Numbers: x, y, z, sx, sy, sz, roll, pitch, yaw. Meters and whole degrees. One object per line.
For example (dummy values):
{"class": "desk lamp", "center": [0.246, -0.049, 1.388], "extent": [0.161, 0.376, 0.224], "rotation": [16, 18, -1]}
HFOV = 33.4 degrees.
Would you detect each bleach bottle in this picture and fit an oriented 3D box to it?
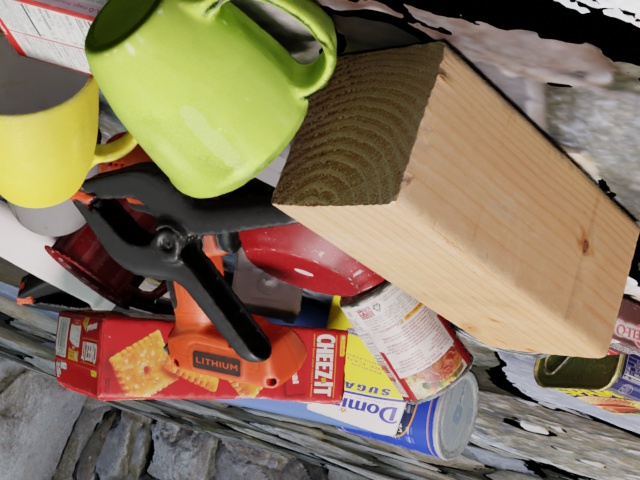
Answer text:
{"class": "bleach bottle", "center": [-0.295, -0.024, 1.003], "extent": [0.250, 0.102, 0.068], "rotation": [28, 117, -23]}

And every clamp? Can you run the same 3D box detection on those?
{"class": "clamp", "center": [-0.227, 0.060, 1.173], "extent": [0.210, 0.036, 0.164], "rotation": [-5, 147, 15]}
{"class": "clamp", "center": [-0.083, -0.009, 0.693], "extent": [0.171, 0.120, 0.039], "rotation": [32, -158, 10]}

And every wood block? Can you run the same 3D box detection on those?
{"class": "wood block", "center": [0.084, -0.014, 0.597], "extent": [0.090, 0.091, 0.205], "rotation": [2, 156, 46]}

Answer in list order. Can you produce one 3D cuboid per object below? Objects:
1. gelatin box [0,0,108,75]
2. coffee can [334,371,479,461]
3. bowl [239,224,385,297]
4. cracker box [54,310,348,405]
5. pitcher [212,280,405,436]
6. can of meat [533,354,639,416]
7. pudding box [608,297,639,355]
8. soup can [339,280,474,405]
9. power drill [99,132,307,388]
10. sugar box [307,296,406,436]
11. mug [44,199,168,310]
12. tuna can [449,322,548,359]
{"class": "gelatin box", "center": [-0.139, -0.124, 0.603], "extent": [0.089, 0.030, 0.073], "rotation": [16, 163, 11]}
{"class": "coffee can", "center": [0.096, 0.184, 1.215], "extent": [0.141, 0.103, 0.102], "rotation": [9, 161, 32]}
{"class": "bowl", "center": [-0.005, 0.001, 0.816], "extent": [0.162, 0.055, 0.162], "rotation": [18, 164, 5]}
{"class": "cracker box", "center": [-0.107, 0.103, 0.925], "extent": [0.213, 0.072, 0.164], "rotation": [6, 175, -26]}
{"class": "pitcher", "center": [-0.022, 0.126, 1.142], "extent": [0.243, 0.149, 0.145], "rotation": [13, 133, 10]}
{"class": "can of meat", "center": [0.242, 0.108, 0.879], "extent": [0.083, 0.057, 0.102], "rotation": [23, 165, -23]}
{"class": "pudding box", "center": [0.178, 0.054, 0.803], "extent": [0.113, 0.039, 0.090], "rotation": [24, 163, -17]}
{"class": "soup can", "center": [0.070, 0.074, 0.870], "extent": [0.102, 0.068, 0.069], "rotation": [56, 154, -11]}
{"class": "power drill", "center": [-0.060, 0.012, 0.755], "extent": [0.185, 0.057, 0.187], "rotation": [9, 121, 31]}
{"class": "sugar box", "center": [0.047, 0.106, 0.981], "extent": [0.093, 0.048, 0.176], "rotation": [17, 133, 6]}
{"class": "mug", "center": [-0.174, 0.009, 0.947], "extent": [0.117, 0.081, 0.093], "rotation": [29, 164, 23]}
{"class": "tuna can", "center": [0.152, 0.068, 0.890], "extent": [0.086, 0.033, 0.086], "rotation": [18, 164, 5]}
